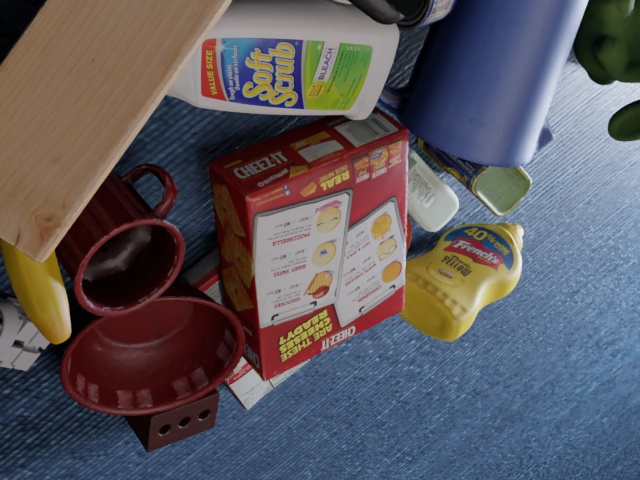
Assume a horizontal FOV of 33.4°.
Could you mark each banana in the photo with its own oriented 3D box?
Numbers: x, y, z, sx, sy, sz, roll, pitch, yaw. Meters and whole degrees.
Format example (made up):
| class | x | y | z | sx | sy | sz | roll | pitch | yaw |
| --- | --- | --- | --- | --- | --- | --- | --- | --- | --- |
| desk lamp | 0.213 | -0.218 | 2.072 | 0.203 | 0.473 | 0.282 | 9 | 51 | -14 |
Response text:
| class | x | y | z | sx | sy | sz | roll | pitch | yaw |
| --- | --- | --- | --- | --- | --- | --- | --- | --- | --- |
| banana | -0.203 | -0.024 | 0.766 | 0.037 | 0.070 | 0.198 | -16 | 118 | -56 |

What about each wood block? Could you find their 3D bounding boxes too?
| class | x | y | z | sx | sy | sz | roll | pitch | yaw |
| --- | --- | --- | --- | --- | --- | --- | --- | --- | --- |
| wood block | -0.152 | -0.098 | 0.686 | 0.090 | 0.090 | 0.206 | 35 | 90 | -10 |

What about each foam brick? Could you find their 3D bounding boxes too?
| class | x | y | z | sx | sy | sz | roll | pitch | yaw |
| --- | --- | --- | --- | --- | --- | --- | --- | --- | --- |
| foam brick | -0.143 | 0.161 | 1.036 | 0.078 | 0.051 | 0.053 | -17 | 136 | -32 |

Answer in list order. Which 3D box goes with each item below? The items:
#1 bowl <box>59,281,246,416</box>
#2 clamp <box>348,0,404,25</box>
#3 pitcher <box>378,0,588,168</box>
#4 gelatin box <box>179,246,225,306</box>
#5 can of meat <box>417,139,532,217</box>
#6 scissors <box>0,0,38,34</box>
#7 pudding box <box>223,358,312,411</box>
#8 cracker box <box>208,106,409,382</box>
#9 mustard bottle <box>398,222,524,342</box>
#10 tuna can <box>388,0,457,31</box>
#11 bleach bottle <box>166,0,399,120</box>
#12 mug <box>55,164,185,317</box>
| class | x | y | z | sx | sy | sz | roll | pitch | yaw |
| --- | --- | --- | --- | --- | --- | --- | --- | --- | --- |
| bowl | -0.149 | 0.085 | 0.933 | 0.162 | 0.055 | 0.162 | -13 | 139 | -11 |
| clamp | -0.021 | -0.221 | 0.747 | 0.209 | 0.036 | 0.164 | -11 | 119 | -17 |
| pitcher | 0.153 | -0.196 | 0.921 | 0.148 | 0.145 | 0.243 | -18 | 134 | -49 |
| gelatin box | -0.082 | 0.042 | 0.998 | 0.073 | 0.030 | 0.089 | -38 | 142 | -10 |
| can of meat | 0.156 | -0.077 | 1.060 | 0.057 | 0.084 | 0.102 | -47 | 145 | 7 |
| scissors | -0.211 | -0.140 | 0.709 | 0.096 | 0.016 | 0.202 | -26 | 140 | -21 |
| pudding box | -0.065 | 0.112 | 1.075 | 0.090 | 0.039 | 0.113 | -38 | 145 | -10 |
| cracker box | -0.006 | 0.001 | 0.951 | 0.164 | 0.072 | 0.214 | -25 | 135 | -24 |
| mustard bottle | 0.162 | 0.031 | 1.156 | 0.191 | 0.096 | 0.058 | -33 | 145 | -38 |
| tuna can | 0.073 | -0.212 | 0.849 | 0.033 | 0.086 | 0.086 | -23 | 138 | -28 |
| bleach bottle | -0.062 | -0.137 | 0.817 | 0.250 | 0.068 | 0.103 | -9 | 137 | -34 |
| mug | -0.158 | -0.010 | 0.831 | 0.117 | 0.082 | 0.093 | -51 | 143 | 9 |
